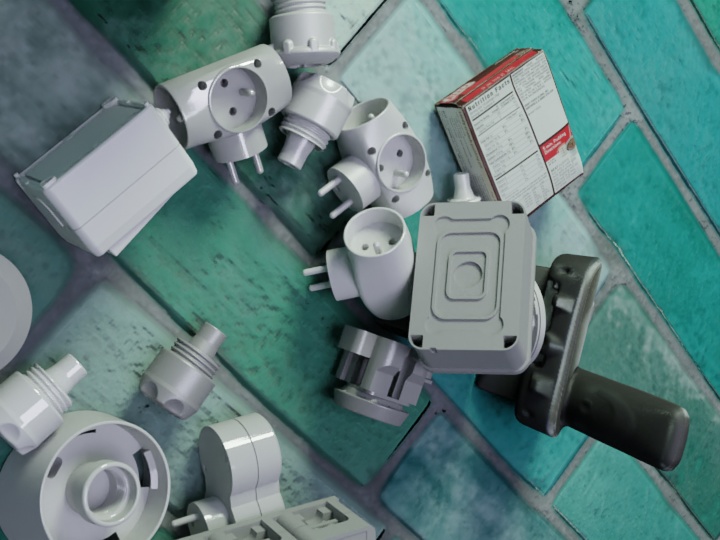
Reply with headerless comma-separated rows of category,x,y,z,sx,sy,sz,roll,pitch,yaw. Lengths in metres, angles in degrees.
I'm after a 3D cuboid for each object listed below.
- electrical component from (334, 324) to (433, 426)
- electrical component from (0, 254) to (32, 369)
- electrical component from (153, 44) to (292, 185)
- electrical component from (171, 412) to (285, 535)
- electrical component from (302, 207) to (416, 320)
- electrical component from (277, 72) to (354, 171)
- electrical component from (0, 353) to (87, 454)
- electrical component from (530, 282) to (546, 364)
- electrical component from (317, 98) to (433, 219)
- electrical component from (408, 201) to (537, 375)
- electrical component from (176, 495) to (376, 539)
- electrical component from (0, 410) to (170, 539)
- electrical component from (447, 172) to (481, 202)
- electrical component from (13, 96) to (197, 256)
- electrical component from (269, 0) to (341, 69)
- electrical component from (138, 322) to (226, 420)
electrical component,0.015,0.079,0.785,0.078,0.058,0.057,22,85,-35
electrical component,-0.232,0.021,0.611,0.080,0.051,0.080,-8,105,-32
electrical component,-0.082,-0.094,0.689,0.077,0.044,0.079,-28,117,-26
electrical component,-0.094,0.172,0.736,0.074,0.052,0.138,-12,107,-31
electrical component,0.000,0.000,0.757,0.079,0.043,0.077,-11,142,6
electrical component,-0.034,-0.098,0.721,0.043,0.043,0.062,29,85,-35
electrical component,-0.195,0.077,0.653,0.062,0.043,0.043,-44,121,-20
electrical component,0.100,0.037,0.820,0.051,0.080,0.080,-1,101,-28
electrical component,0.004,-0.067,0.753,0.079,0.044,0.077,-39,119,-21
electrical component,0.081,0.014,0.752,0.057,0.078,0.113,56,37,-61
electrical component,-0.064,0.215,0.694,0.150,0.062,0.089,-9,106,-31
electrical component,-0.173,0.139,0.684,0.099,0.064,0.099,1,88,-41
electrical component,0.080,-0.043,0.815,0.035,0.035,0.061,-17,107,-30
electrical component,-0.145,-0.059,0.644,0.096,0.062,0.061,-44,121,-18
electrical component,-0.039,-0.164,0.704,0.048,0.048,0.062,-8,96,-32
electrical component,-0.113,0.064,0.705,0.043,0.043,0.062,43,75,-33
